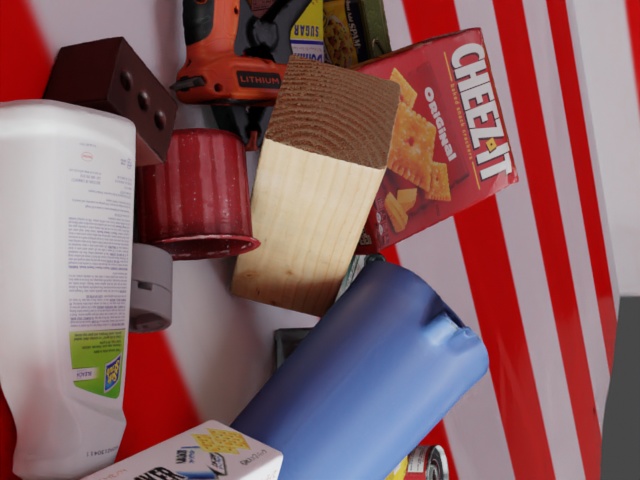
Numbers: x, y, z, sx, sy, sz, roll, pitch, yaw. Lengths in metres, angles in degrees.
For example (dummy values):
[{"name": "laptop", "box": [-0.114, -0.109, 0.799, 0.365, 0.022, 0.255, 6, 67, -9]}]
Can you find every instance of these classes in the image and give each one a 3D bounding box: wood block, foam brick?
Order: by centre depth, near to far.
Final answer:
[{"name": "foam brick", "box": [-0.139, -0.091, 0.718, 0.078, 0.051, 0.053, 52, 40, -52]}, {"name": "wood block", "box": [-0.007, -0.035, 0.850, 0.206, 0.090, 0.090, 108, -4, -53]}]

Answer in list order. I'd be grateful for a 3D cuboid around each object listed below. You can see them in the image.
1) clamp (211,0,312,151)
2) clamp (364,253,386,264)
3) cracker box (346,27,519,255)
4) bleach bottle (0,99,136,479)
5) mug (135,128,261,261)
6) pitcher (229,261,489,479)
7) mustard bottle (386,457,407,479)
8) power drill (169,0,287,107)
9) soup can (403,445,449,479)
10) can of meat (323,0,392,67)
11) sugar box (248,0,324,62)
[{"name": "clamp", "box": [-0.064, -0.181, 0.904, 0.164, 0.036, 0.210, 18, 78, -39]}, {"name": "clamp", "box": [0.071, 0.097, 1.162, 0.171, 0.039, 0.120, 62, 38, -52]}, {"name": "cracker box", "box": [0.085, -0.097, 1.008, 0.213, 0.072, 0.164, -25, 105, -37]}, {"name": "bleach bottle", "box": [-0.158, 0.048, 0.641, 0.102, 0.068, 0.251, 6, 84, -62]}, {"name": "mug", "box": [-0.093, -0.030, 0.786, 0.117, 0.093, 0.081, 114, -29, -79]}, {"name": "pitcher", "box": [0.008, 0.144, 0.848, 0.242, 0.145, 0.149, -45, 140, -22]}, {"name": "mustard bottle", "box": [0.027, 0.224, 0.967, 0.191, 0.058, 0.096, -40, 121, -65]}, {"name": "power drill", "box": [-0.055, -0.202, 0.853, 0.184, 0.057, 0.187, -5, 91, -35]}, {"name": "soup can", "box": [0.074, 0.245, 1.098, 0.068, 0.102, 0.068, -4, 90, -67]}, {"name": "can of meat", "box": [0.021, -0.205, 1.074, 0.057, 0.084, 0.102, -45, 127, -61]}, {"name": "sugar box", "box": [-0.031, -0.218, 1.003, 0.093, 0.048, 0.176, 9, 77, -66]}]
